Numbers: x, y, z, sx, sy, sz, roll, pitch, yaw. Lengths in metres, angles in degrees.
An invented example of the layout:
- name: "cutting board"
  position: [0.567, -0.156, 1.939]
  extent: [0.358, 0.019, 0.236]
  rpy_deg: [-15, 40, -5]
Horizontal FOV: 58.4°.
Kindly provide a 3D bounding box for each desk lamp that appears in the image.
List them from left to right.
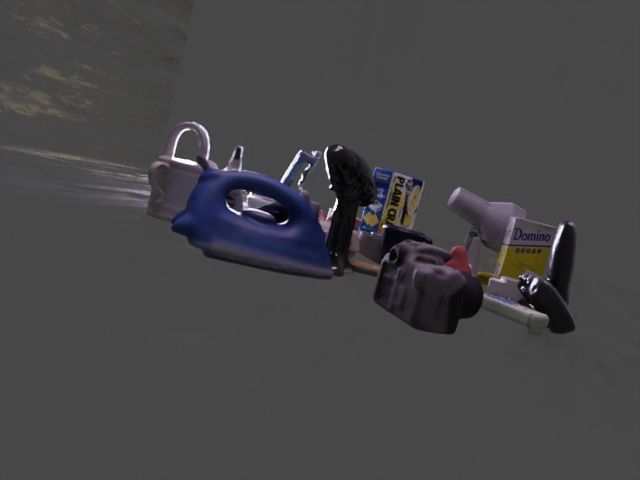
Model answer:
- name: "desk lamp"
  position: [0.361, -0.006, 1.359]
  extent: [0.203, 0.213, 0.118]
  rpy_deg: [14, 6, -3]

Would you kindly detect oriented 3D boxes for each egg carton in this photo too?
- name: "egg carton"
  position: [0.010, 0.004, 1.107]
  extent: [0.107, 0.069, 0.151]
  rpy_deg: [17, 6, 26]

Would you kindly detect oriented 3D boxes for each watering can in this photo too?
- name: "watering can"
  position: [-0.268, -0.135, 1.127]
  extent: [0.101, 0.194, 0.173]
  rpy_deg: [15, 6, 3]

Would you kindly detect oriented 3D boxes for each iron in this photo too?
- name: "iron"
  position: [-0.085, -0.032, 0.861]
  extent: [0.259, 0.141, 0.118]
  rpy_deg: [13, 6, -17]

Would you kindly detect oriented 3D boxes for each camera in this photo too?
- name: "camera"
  position: [0.160, 0.061, 0.771]
  extent: [0.137, 0.101, 0.143]
  rpy_deg: [12, 6, -20]

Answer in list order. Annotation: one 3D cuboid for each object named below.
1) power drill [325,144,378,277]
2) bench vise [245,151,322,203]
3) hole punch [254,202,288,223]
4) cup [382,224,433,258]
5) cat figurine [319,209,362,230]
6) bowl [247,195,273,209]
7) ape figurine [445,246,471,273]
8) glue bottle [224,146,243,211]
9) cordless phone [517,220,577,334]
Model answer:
- name: "power drill"
  position: [0.038, -0.047, 0.975]
  extent: [0.075, 0.208, 0.230]
  rpy_deg: [16, 6, 17]
- name: "bench vise"
  position: [-0.085, -0.138, 1.480]
  extent: [0.208, 0.220, 0.121]
  rpy_deg: [13, 6, -13]
- name: "hole punch"
  position: [-0.098, -0.043, 1.180]
  extent: [0.100, 0.091, 0.109]
  rpy_deg: [19, 7, 37]
- name: "cup"
  position: [0.176, 0.025, 1.193]
  extent: [0.117, 0.095, 0.092]
  rpy_deg: [19, 8, 41]
- name: "cat figurine"
  position: [0.030, -0.030, 1.244]
  extent: [0.067, 0.118, 0.127]
  rpy_deg: [10, 7, -37]
- name: "bowl"
  position: [-0.099, -0.053, 1.356]
  extent: [0.167, 0.075, 0.167]
  rpy_deg: [14, 6, -1]
- name: "ape figurine"
  position: [0.266, 0.057, 1.122]
  extent: [0.078, 0.092, 0.076]
  rpy_deg: [14, 6, -5]
- name: "glue bottle"
  position: [-0.187, -0.108, 1.178]
  extent: [0.078, 0.173, 0.037]
  rpy_deg: [12, 6, -24]
- name: "cordless phone"
  position: [0.398, 0.057, 0.980]
  extent: [0.094, 0.185, 0.147]
  rpy_deg: [15, 6, 3]
